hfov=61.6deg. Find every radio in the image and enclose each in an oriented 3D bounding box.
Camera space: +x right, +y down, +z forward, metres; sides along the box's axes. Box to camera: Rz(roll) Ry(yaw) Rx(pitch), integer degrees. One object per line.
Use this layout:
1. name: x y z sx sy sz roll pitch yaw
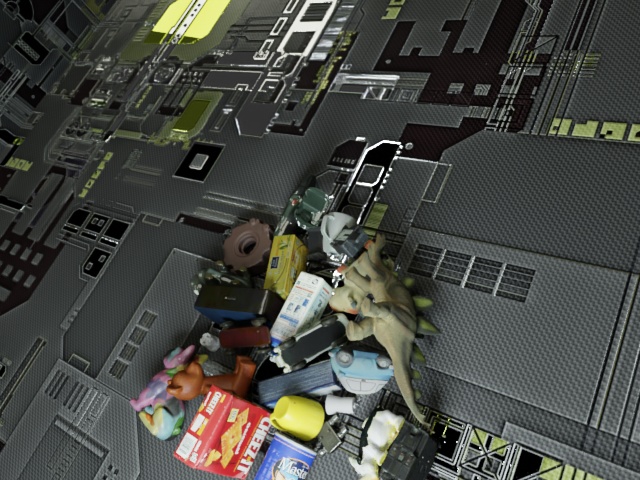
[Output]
1. radio: -0.204 0.181 1.419 0.230 0.131 0.073 2 61 29

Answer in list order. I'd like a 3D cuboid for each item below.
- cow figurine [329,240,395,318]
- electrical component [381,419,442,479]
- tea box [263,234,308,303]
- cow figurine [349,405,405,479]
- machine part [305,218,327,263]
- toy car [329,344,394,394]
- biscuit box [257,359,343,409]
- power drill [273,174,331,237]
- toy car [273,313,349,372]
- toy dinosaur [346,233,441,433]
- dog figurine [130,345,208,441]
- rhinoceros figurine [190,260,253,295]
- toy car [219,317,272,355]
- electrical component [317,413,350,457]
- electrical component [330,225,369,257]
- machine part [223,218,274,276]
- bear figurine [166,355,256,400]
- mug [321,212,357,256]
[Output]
1. cow figurine: 0.103 0.107 1.339 0.195 0.085 0.127 -42 46 -4
2. electrical component: 0.179 0.439 1.068 0.058 0.114 0.134 18 71 39
3. tea box: -0.089 0.081 1.444 0.068 0.098 0.169 -6 57 24
4. cow figurine: 0.112 0.437 1.134 0.098 0.068 0.167 19 68 41
5. machine part: -0.003 -0.005 1.491 0.084 0.039 0.139 -3 58 20
6. toy car: 0.098 0.296 1.219 0.162 0.109 0.103 7 88 14
7. biscuit box: -0.050 0.346 1.281 0.203 0.059 0.063 -20 55 16
8. power drill: -0.047 -0.098 1.495 0.232 0.086 0.207 -62 22 -10
9. toy car: -0.016 0.244 1.285 0.202 0.056 0.073 -26 91 -16
10. toy dinosaur: 0.164 0.179 1.180 0.105 0.198 0.471 127 152 -47
11. dog figurine: -0.374 0.383 1.402 0.192 0.108 0.219 33 77 39
12. rhinoceros figurine: -0.278 0.119 1.519 0.191 0.111 0.073 6 47 17
13. toy car: -0.184 0.241 1.346 0.202 0.053 0.089 -16 81 43
14. electrical component: 0.020 0.438 1.202 0.094 0.021 0.063 -48 59 9
15. electrical component: 0.083 0.002 1.352 0.075 0.047 0.119 -52 23 -18
16. machine part: -0.203 0.023 1.567 0.179 0.056 0.179 -13 57 21
17. bear figurine: -0.271 0.337 1.325 0.196 0.120 0.132 16 83 -9
18. mug: 0.043 -0.015 1.434 0.081 0.109 0.107 3 73 37
